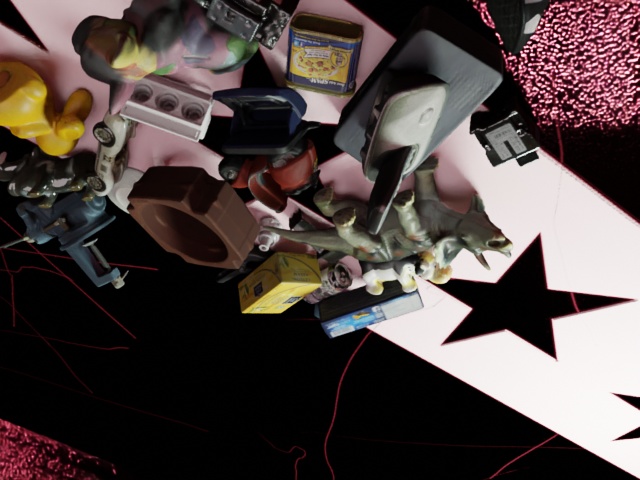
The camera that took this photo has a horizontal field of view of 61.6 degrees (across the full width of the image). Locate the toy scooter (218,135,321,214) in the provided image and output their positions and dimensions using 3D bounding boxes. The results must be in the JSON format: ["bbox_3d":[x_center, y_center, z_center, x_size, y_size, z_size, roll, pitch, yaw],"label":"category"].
[{"bbox_3d":[-0.068,-0.102,0.890,0.184,0.075,0.135,-14,130,32],"label":"toy scooter"}]

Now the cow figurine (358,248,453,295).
[{"bbox_3d":[0.154,0.042,0.990,0.167,0.068,0.098,-8,127,23],"label":"cow figurine"}]

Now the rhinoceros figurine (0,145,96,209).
[{"bbox_3d":[-0.496,-0.120,0.973,0.190,0.112,0.073,-3,165,1],"label":"rhinoceros figurine"}]

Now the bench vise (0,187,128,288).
[{"bbox_3d":[-0.489,0.005,1.080,0.224,0.129,0.240,-26,108,15],"label":"bench vise"}]

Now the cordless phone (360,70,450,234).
[{"bbox_3d":[0.089,-0.107,0.648,0.089,0.184,0.146,19,137,3],"label":"cordless phone"}]

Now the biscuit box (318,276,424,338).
[{"bbox_3d":[0.097,0.127,1.058,0.203,0.063,0.059,-20,131,11],"label":"biscuit box"}]

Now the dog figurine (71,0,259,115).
[{"bbox_3d":[-0.188,-0.239,0.671,0.191,0.219,0.108,23,141,-8],"label":"dog figurine"}]

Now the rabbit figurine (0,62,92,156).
[{"bbox_3d":[-0.456,-0.207,0.884,0.162,0.122,0.173,-6,149,10],"label":"rabbit figurine"}]

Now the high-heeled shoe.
[{"bbox_3d":[0.258,-0.325,0.580,0.145,0.086,0.248,-29,149,1],"label":"high-heeled shoe"}]

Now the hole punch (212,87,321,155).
[{"bbox_3d":[-0.083,-0.185,0.779,0.142,0.116,0.092,0,118,19],"label":"hole punch"}]

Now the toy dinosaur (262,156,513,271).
[{"bbox_3d":[0.117,-0.016,0.902,0.405,0.131,0.192,-9,132,32],"label":"toy dinosaur"}]

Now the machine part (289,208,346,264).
[{"bbox_3d":[-0.002,-0.003,1.005,0.138,0.039,0.084,40,139,-27],"label":"machine part"}]

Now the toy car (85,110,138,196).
[{"bbox_3d":[-0.352,-0.153,0.915,0.056,0.073,0.201,24,136,-10],"label":"toy car"}]

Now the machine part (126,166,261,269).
[{"bbox_3d":[-0.224,-0.040,0.963,0.202,0.087,0.200,6,146,32],"label":"machine part"}]

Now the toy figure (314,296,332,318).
[{"bbox_3d":[0.067,0.152,1.140,0.155,0.064,0.057,7,93,10],"label":"toy figure"}]

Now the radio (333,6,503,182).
[{"bbox_3d":[0.126,-0.191,0.740,0.131,0.073,0.229,29,135,-14],"label":"radio"}]

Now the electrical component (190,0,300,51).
[{"bbox_3d":[-0.085,-0.294,0.642,0.115,0.134,0.058,28,136,-12],"label":"electrical component"}]

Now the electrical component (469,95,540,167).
[{"bbox_3d":[0.273,-0.140,0.769,0.075,0.048,0.119,-20,126,34],"label":"electrical component"}]

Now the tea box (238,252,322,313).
[{"bbox_3d":[-0.083,0.089,1.071,0.098,0.068,0.169,5,151,-33],"label":"tea box"}]
